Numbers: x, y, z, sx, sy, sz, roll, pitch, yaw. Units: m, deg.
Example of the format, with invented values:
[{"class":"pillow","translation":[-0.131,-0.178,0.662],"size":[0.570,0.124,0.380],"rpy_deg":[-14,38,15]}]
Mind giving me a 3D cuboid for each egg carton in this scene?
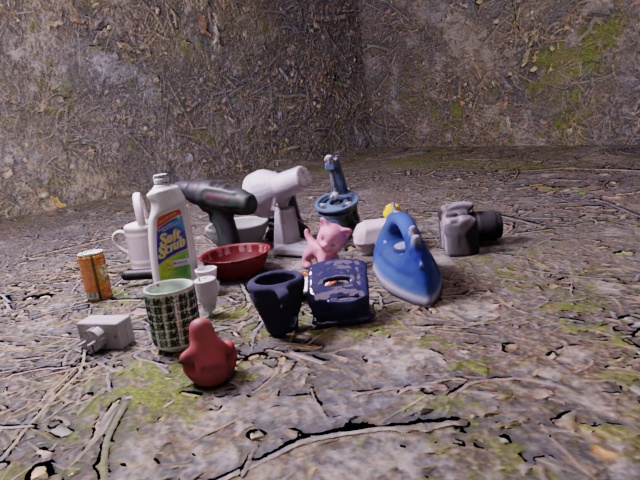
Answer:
[{"class":"egg carton","translation":[0.152,-0.010,1.334],"size":[0.150,0.069,0.107],"rpy_deg":[-7,14,2]}]

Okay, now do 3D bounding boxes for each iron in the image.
[{"class":"iron","translation":[0.165,0.017,1.064],"size":[0.118,0.141,0.258],"rpy_deg":[-8,14,-4]}]

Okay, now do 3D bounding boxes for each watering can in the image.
[{"class":"watering can","translation":[-0.429,-0.026,1.435],"size":[0.173,0.194,0.100],"rpy_deg":[-15,16,-29]}]

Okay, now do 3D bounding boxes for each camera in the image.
[{"class":"camera","translation":[0.334,-0.034,1.268],"size":[0.136,0.101,0.143],"rpy_deg":[-6,14,6]}]

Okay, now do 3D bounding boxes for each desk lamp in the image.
[{"class":"desk lamp","translation":[-0.082,-0.075,1.415],"size":[0.202,0.214,0.118],"rpy_deg":[3,17,36]}]

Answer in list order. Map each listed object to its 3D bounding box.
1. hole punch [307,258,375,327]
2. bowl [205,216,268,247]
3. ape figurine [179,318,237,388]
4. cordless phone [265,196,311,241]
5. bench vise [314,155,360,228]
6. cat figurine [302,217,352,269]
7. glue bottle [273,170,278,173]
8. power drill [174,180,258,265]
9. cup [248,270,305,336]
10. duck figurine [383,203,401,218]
[{"class":"hole punch","translation":[0.033,0.086,0.957],"size":[0.108,0.091,0.101],"rpy_deg":[-6,14,4]},{"class":"bowl","translation":[-0.216,-0.011,1.518],"size":[0.167,0.075,0.167],"rpy_deg":[-7,14,2]},{"class":"ape figurine","translation":[-0.156,0.150,0.790],"size":[0.078,0.092,0.076],"rpy_deg":[-9,14,-6]},{"class":"cordless phone","translation":[-0.102,-0.092,1.554],"size":[0.094,0.185,0.147],"rpy_deg":[-17,17,-35]},{"class":"bench vise","translation":[0.042,-0.126,1.547],"size":[0.121,0.220,0.207],"rpy_deg":[-7,14,2]},{"class":"cat figurine","translation":[0.011,0.004,1.244],"size":[0.067,0.118,0.127],"rpy_deg":[-20,18,-41]},{"class":"glue bottle","translation":[-0.123,-0.123,1.721],"size":[0.077,0.173,0.037],"rpy_deg":[5,18,40]},{"class":"power drill","translation":[-0.251,-0.044,1.388],"size":[0.228,0.208,0.076],"rpy_deg":[0,15,26]},{"class":"cup","translation":[-0.061,0.107,0.911],"size":[0.092,0.095,0.117],"rpy_deg":[-11,14,-13]},{"class":"duck figurine","translation":[0.188,-0.049,1.437],"size":[0.078,0.086,0.104],"rpy_deg":[-11,14,-17]}]
